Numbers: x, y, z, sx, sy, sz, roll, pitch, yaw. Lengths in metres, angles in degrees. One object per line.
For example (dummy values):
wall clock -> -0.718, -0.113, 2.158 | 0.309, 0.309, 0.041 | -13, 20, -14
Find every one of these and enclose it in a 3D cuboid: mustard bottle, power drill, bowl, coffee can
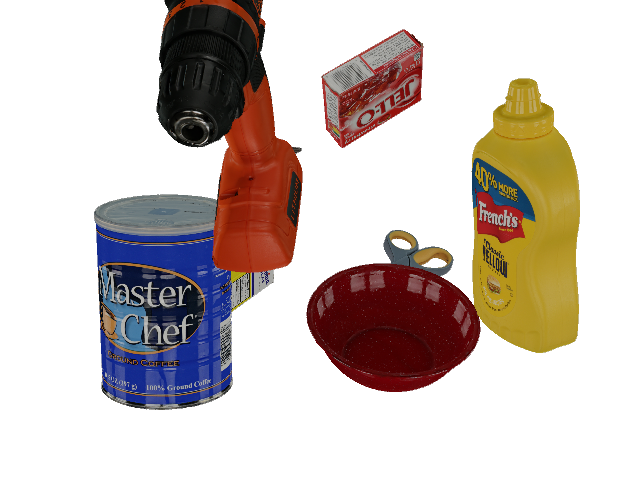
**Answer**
mustard bottle -> 0.144, -0.022, 0.757 | 0.058, 0.192, 0.096 | -15, 29, -18
power drill -> -0.050, -0.070, 0.631 | 0.057, 0.184, 0.188 | 0, -45, 6
bowl -> 0.066, 0.091, 1.004 | 0.162, 0.055, 0.162 | 2, 37, -2
coffee can -> -0.118, 0.044, 0.814 | 0.103, 0.140, 0.103 | 1, 15, 0

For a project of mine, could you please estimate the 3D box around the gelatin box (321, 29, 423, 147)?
gelatin box -> 0.046, -0.129, 0.908 | 0.089, 0.030, 0.073 | -32, -27, -15

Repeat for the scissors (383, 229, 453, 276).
scissors -> 0.078, 0.026, 1.261 | 0.201, 0.016, 0.096 | -10, 40, -44

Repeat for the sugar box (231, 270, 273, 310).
sugar box -> -0.132, 0.048, 1.096 | 0.093, 0.048, 0.175 | 16, 32, 26
